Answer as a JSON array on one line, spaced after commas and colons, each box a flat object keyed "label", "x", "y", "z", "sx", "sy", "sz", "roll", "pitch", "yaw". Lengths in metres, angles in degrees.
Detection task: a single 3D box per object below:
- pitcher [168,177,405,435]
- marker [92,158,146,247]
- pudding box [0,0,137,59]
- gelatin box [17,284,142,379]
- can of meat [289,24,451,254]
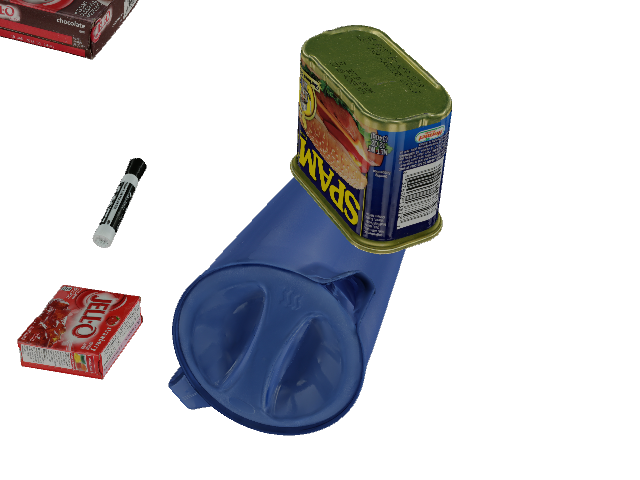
[{"label": "pitcher", "x": -0.013, "y": 0.029, "z": 0.799, "sx": 0.149, "sy": 0.145, "sz": 0.242, "roll": 10, "pitch": 28, "yaw": 12}, {"label": "marker", "x": -0.202, "y": -0.041, "z": 1.082, "sx": 0.020, "sy": 0.121, "sz": 0.020, "roll": 8, "pitch": -44, "yaw": 8}, {"label": "pudding box", "x": -0.196, "y": -0.188, "z": 0.818, "sx": 0.090, "sy": 0.039, "sz": 0.113, "roll": 15, "pitch": 37, "yaw": 4}, {"label": "gelatin box", "x": -0.199, "y": 0.074, "z": 0.891, "sx": 0.073, "sy": 0.030, "sz": 0.089, "roll": 8, "pitch": 32, "yaw": 12}, {"label": "can of meat", "x": 0.026, "y": -0.057, "z": 0.582, "sx": 0.057, "sy": 0.084, "sz": 0.102, "roll": -17, "pitch": 45, "yaw": -23}]
